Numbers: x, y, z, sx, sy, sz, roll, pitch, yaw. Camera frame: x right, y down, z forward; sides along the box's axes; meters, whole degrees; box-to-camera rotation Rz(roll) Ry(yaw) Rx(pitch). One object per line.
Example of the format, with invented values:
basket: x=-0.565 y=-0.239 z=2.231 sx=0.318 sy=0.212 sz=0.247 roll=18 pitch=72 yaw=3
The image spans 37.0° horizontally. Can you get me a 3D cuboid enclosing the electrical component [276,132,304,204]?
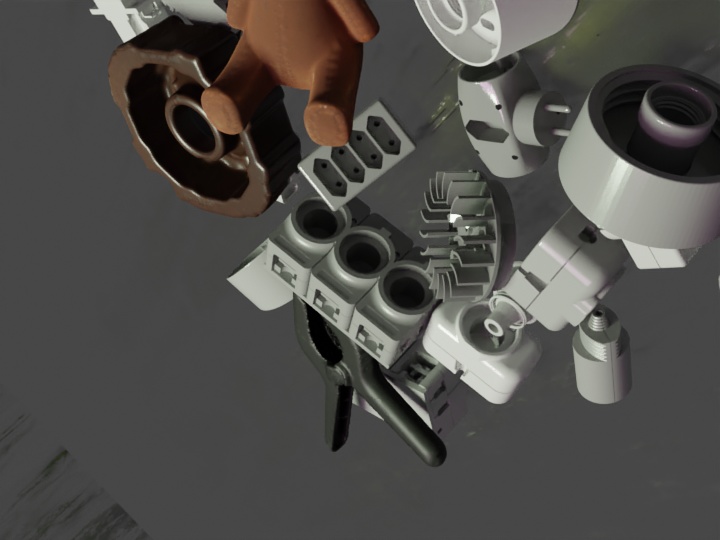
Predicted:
electrical component: x=-0.091 y=-0.103 z=0.982 sx=0.057 sy=0.058 sz=0.078 roll=24 pitch=145 yaw=31

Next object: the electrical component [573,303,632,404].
electrical component: x=0.187 y=0.061 z=0.833 sx=0.043 sy=0.043 sz=0.081 roll=24 pitch=145 yaw=36

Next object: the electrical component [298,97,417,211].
electrical component: x=-0.001 y=-0.095 z=0.861 sx=0.047 sy=0.083 sz=0.075 roll=51 pitch=-170 yaw=-9

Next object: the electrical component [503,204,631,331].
electrical component: x=0.154 y=0.001 z=0.788 sx=0.059 sy=0.054 sz=0.095 roll=42 pitch=152 yaw=8

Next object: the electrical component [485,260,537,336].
electrical component: x=0.124 y=0.026 z=0.853 sx=0.048 sy=0.062 sz=0.048 roll=33 pitch=150 yaw=22

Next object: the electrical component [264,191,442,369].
electrical component: x=0.000 y=0.000 z=0.959 sx=0.150 sy=0.089 sz=0.061 roll=39 pitch=152 yaw=14

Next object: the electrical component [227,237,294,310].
electrical component: x=-0.081 y=-0.010 z=1.050 sx=0.064 sy=0.099 sz=0.099 roll=51 pitch=153 yaw=-22

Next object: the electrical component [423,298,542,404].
electrical component: x=0.107 y=0.063 z=0.934 sx=0.095 sy=0.054 sz=0.059 roll=38 pitch=152 yaw=14

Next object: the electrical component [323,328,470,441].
electrical component: x=0.031 y=0.101 z=1.080 sx=0.150 sy=0.062 sz=0.089 roll=25 pitch=146 yaw=35

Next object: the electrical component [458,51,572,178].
electrical component: x=0.111 y=-0.103 z=0.719 sx=0.079 sy=0.043 sz=0.077 roll=15 pitch=140 yaw=44

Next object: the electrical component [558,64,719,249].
electrical component: x=0.173 y=-0.072 z=0.612 sx=0.108 sy=0.108 sz=0.060 roll=35 pitch=144 yaw=20

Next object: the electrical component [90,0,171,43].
electrical component: x=-0.202 y=-0.235 z=0.977 sx=0.081 sy=0.042 sz=0.063 roll=14 pitch=142 yaw=46

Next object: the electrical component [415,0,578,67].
electrical component: x=0.078 y=-0.178 z=0.668 sx=0.099 sy=0.064 sz=0.099 roll=48 pitch=160 yaw=24

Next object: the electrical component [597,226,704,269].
electrical component: x=0.180 y=-0.040 z=0.704 sx=0.077 sy=0.047 sz=0.065 roll=-4 pitch=125 yaw=56
